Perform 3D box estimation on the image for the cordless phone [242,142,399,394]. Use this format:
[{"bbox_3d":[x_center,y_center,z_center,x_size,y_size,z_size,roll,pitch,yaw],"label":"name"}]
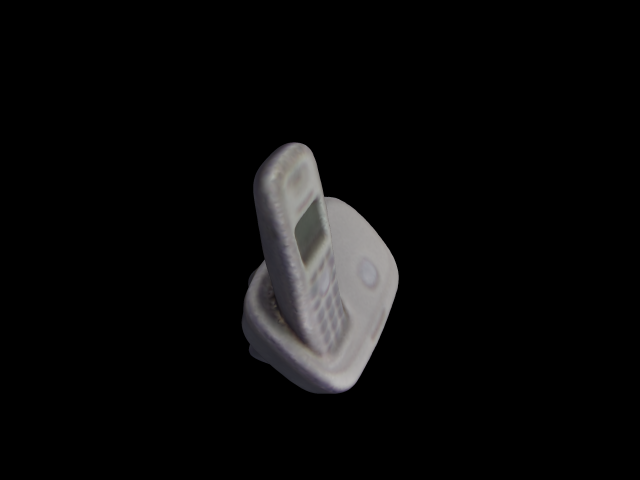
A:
[{"bbox_3d":[0.004,0.001,0.400,0.094,0.185,0.148,14,43,15],"label":"cordless phone"}]
